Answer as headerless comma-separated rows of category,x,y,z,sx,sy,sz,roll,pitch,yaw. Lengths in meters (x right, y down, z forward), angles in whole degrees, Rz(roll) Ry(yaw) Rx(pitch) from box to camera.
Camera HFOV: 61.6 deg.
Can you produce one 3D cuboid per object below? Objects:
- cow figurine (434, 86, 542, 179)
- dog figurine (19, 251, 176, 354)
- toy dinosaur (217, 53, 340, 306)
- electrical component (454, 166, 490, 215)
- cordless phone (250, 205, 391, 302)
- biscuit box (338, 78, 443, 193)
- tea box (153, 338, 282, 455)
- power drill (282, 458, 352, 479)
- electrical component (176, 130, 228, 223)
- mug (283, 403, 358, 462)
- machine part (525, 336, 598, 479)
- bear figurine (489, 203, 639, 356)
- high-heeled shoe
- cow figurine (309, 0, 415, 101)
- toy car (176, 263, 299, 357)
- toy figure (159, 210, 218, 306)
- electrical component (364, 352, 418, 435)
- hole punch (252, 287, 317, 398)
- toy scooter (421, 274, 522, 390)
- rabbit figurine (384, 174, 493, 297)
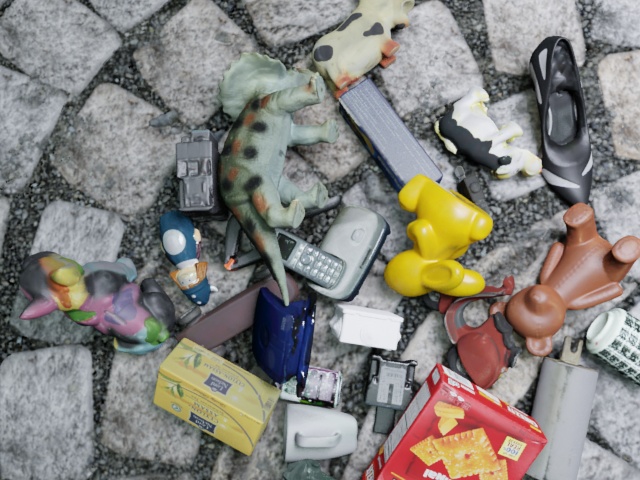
cow figurine,0.262,-0.147,0.837,0.098,0.068,0.167,-40,79,3
dog figurine,-0.319,0.091,0.768,0.191,0.219,0.108,41,90,8
toy dinosaur,-0.085,-0.117,0.791,0.192,0.131,0.404,5,71,28
electrical component,0.234,-0.075,0.832,0.021,0.063,0.094,-20,81,1
cordless phone,-0.001,-0.003,0.819,0.184,0.088,0.146,28,86,3
biscuit box,0.110,-0.153,0.852,0.063,0.059,0.202,-34,81,-3
tea box,-0.153,0.230,0.792,0.170,0.068,0.098,25,127,7
power drill,-0.008,0.421,0.751,0.232,0.086,0.207,25,118,13
electrical component,-0.181,-0.099,0.835,0.058,0.115,0.134,-3,84,1
mug,0.002,0.281,0.783,0.107,0.109,0.081,2,74,-9
machine part,0.345,0.260,0.775,0.079,0.079,0.243,14,83,5
bear figurine,0.347,0.063,0.780,0.196,0.131,0.120,-36,52,-5
high-heeled shoe,0.371,-0.173,0.795,0.086,0.145,0.248,-19,80,2
cow figurine,0.070,-0.335,0.870,0.195,0.085,0.127,-38,88,-1
toy car,-0.126,0.113,0.835,0.202,0.053,0.089,-31,103,1
toy figure,-0.214,0.031,0.852,0.064,0.058,0.154,-25,81,39
electrical component,0.102,0.233,0.809,0.075,0.047,0.119,12,82,5
hole punch,-0.052,0.134,0.767,0.092,0.116,0.142,10,104,-6
toy scooter,0.237,0.120,0.784,0.135,0.075,0.184,-28,76,28
rabbit figurine,0.168,0.017,0.779,0.173,0.121,0.163,-53,50,15
